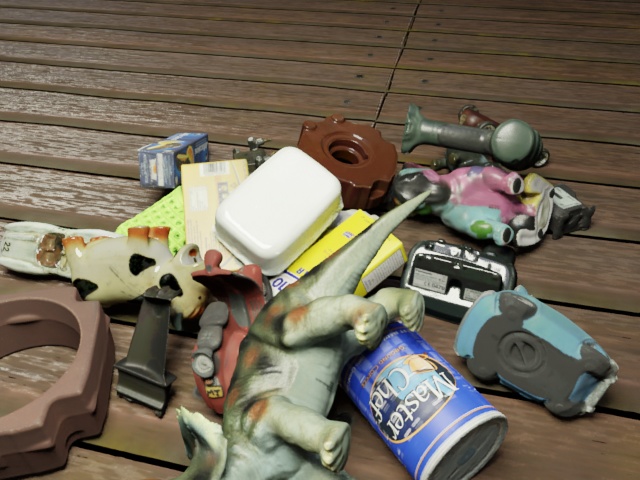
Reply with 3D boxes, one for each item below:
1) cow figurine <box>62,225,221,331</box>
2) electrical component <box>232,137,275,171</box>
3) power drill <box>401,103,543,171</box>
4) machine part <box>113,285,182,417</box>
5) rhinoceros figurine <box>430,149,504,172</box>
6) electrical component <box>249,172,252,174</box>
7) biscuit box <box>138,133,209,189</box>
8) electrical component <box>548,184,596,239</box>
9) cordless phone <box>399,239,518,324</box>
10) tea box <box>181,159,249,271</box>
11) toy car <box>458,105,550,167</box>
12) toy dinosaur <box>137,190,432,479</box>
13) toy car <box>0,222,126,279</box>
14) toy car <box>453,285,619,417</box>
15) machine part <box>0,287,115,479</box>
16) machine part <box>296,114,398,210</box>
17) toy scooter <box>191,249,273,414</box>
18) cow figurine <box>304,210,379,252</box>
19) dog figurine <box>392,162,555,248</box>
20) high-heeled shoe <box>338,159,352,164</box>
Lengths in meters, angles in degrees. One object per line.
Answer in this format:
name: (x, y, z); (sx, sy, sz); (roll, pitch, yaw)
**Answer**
cow figurine: (-0.214, 0.046, 0.661); (0.195, 0.127, 0.085); (-6, 2, 16)
electrical component: (-0.124, -0.154, 1.004); (0.078, 0.045, 0.102); (-5, 38, -8)
power drill: (0.230, -0.147, 0.816); (0.207, 0.086, 0.232); (18, 11, 12)
machine part: (-0.186, 0.117, 0.591); (0.084, 0.138, 0.039); (18, 7, 28)
rhinoceros figurine: (0.266, -0.120, 0.937); (0.112, 0.073, 0.190); (1, 34, -15)
electrical component: (-0.119, -0.107, 0.938); (0.094, 0.021, 0.063); (-2, 5, -1)
biscuit box: (-0.248, -0.143, 0.934); (0.059, 0.062, 0.203); (3, 20, 3)
electrical component: (0.370, -0.058, 0.866); (0.075, 0.047, 0.119); (-17, 40, -20)
cordless phone: (0.200, 0.034, 0.743); (0.147, 0.088, 0.184); (15, 29, 20)
tea box: (-0.139, -0.022, 0.756); (0.098, 0.068, 0.169); (-5, 69, -6)
toy car: (0.339, -0.187, 0.995); (0.202, 0.053, 0.089); (18, 27, -27)
toy dinosaur: (-0.025, 0.118, 0.499); (0.192, 0.131, 0.405); (4, 53, 31)
toy car: (-0.354, 0.018, 0.752); (0.202, 0.056, 0.073); (6, 80, 10)
toy car: (0.244, 0.114, 0.605); (0.162, 0.109, 0.103); (27, 27, 19)
machine part: (-0.335, 0.151, 0.579); (0.201, 0.087, 0.202); (-8, 39, -8)
machine part: (0.040, -0.126, 0.854); (0.179, 0.056, 0.179); (8, 48, -10)
toy scooter: (-0.102, 0.087, 0.590); (0.075, 0.135, 0.184); (-4, 52, 16)
cow figurine: (-0.003, -0.004, 0.784); (0.167, 0.068, 0.098); (-12, 23, -19)
dog figurine: (0.219, -0.064, 0.828); (0.191, 0.108, 0.219); (1, 13, -43)
high-heeled shoe: (0.033, -0.098, 0.934); (0.145, 0.086, 0.249); (33, 61, -5)
